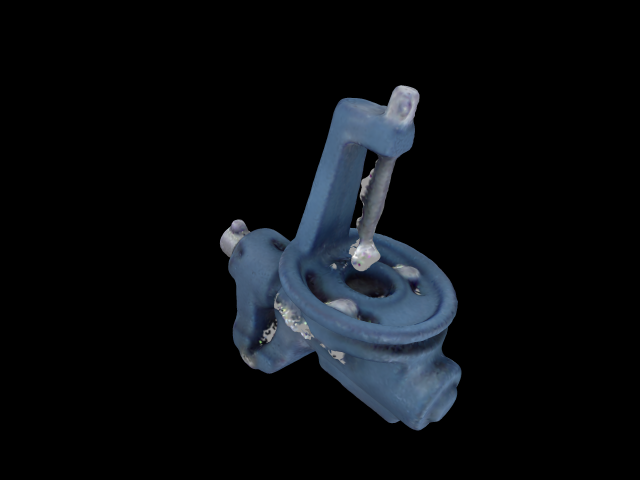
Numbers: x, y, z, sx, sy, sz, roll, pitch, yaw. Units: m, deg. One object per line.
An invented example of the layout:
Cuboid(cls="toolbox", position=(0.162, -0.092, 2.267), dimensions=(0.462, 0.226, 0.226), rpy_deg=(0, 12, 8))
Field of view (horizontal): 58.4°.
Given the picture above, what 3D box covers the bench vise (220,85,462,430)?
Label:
Cuboid(cls="bench vise", position=(-0.001, 0.005, 0.390), dimensions=(0.206, 0.220, 0.122), rpy_deg=(9, 22, 22))
